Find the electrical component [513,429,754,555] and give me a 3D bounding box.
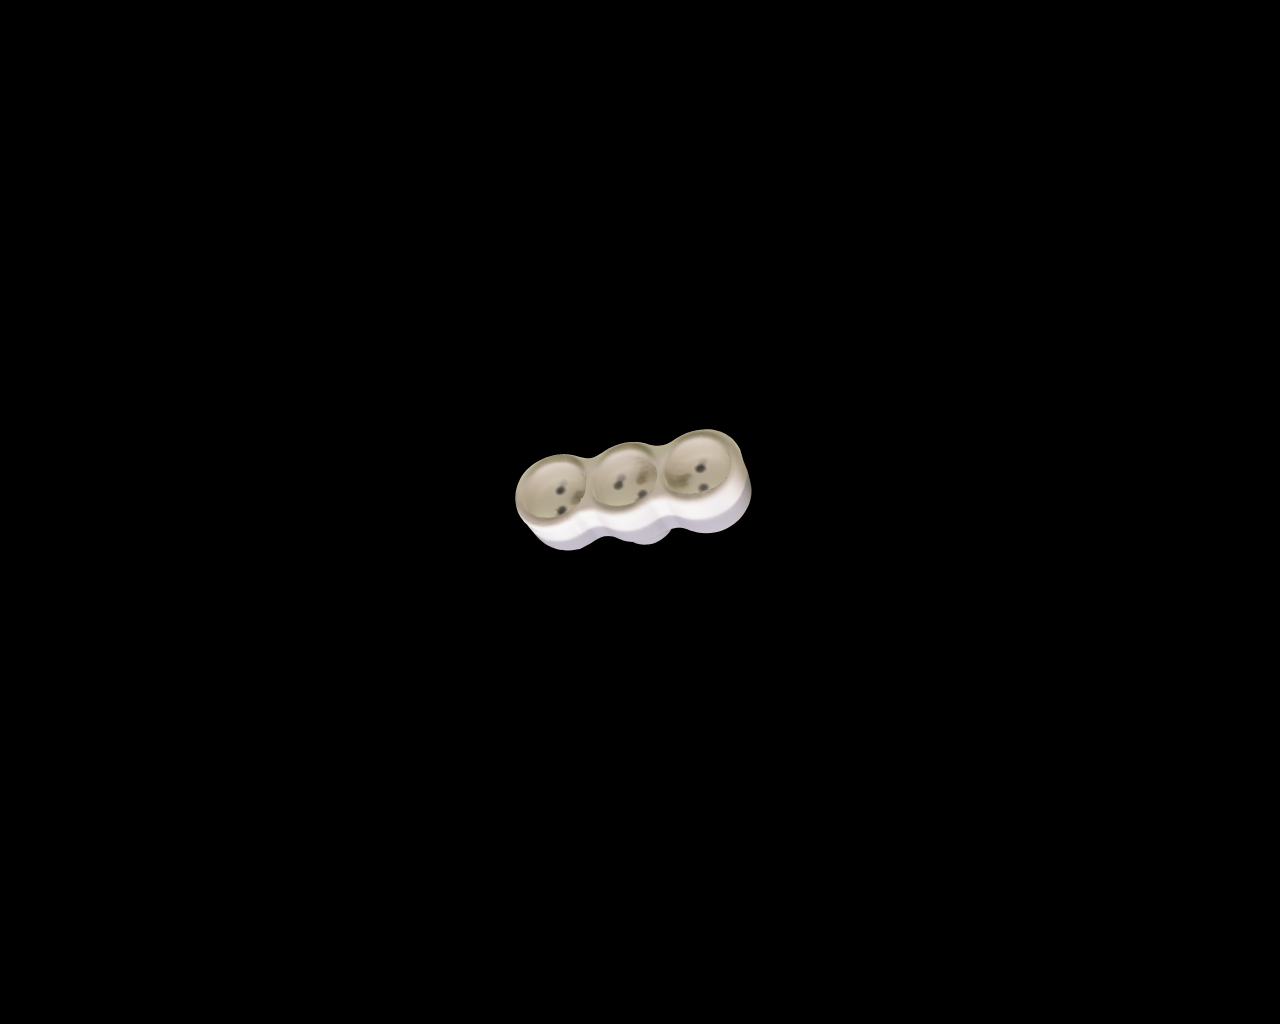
[{"bbox_3d":[0.001,-0.003,0.650,0.138,0.052,0.073,-8,-32,14],"label":"electrical component"}]
